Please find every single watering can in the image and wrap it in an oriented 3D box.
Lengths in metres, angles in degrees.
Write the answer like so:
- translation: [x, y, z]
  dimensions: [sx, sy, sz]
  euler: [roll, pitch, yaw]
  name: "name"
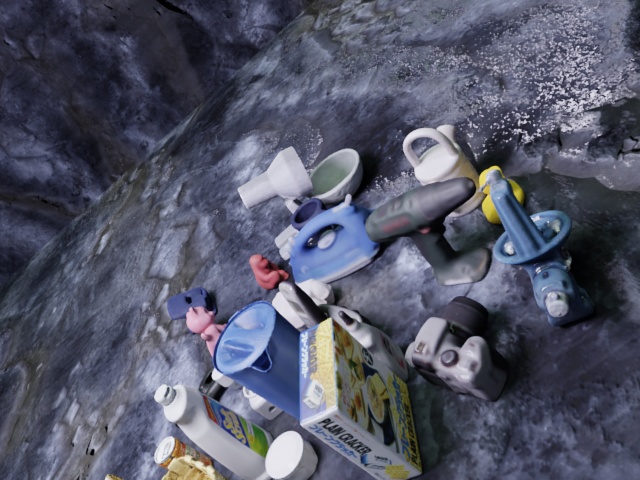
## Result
- translation: [0.233, -0.147, 1.107]
  dimensions: [0.100, 0.195, 0.173]
  euler: [-28, 35, 25]
  name: "watering can"

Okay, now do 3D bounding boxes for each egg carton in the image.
- translation: [-0.039, 0.146, 1.200]
  dimensions: [0.150, 0.070, 0.107]
  euler: [-25, 37, 29]
  name: "egg carton"

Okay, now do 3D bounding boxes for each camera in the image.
- translation: [0.212, 0.153, 0.872]
  dimensions: [0.142, 0.101, 0.137]
  euler: [5, 56, 51]
  name: "camera"

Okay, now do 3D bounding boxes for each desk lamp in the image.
- translation: [-0.082, -0.093, 1.389]
  dimensions: [0.203, 0.214, 0.117]
  euler: [-41, 32, 6]
  name: "desk lamp"

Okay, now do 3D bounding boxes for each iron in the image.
- translation: [0.011, 0.004, 1.238]
  dimensions: [0.258, 0.142, 0.118]
  euler: [-32, 34, 20]
  name: "iron"

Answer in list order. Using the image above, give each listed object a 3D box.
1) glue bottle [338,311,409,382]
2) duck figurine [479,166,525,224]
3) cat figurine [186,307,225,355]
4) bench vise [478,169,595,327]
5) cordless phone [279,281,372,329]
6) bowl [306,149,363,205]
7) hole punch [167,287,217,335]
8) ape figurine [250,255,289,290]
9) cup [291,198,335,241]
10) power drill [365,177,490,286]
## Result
- translation: [0.083, 0.167, 0.935]
  dimensions: [0.037, 0.174, 0.078]
  euler: [-36, 33, 14]
  name: "glue bottle"
- translation: [0.320, -0.088, 1.042]
  dimensions: [0.077, 0.086, 0.104]
  euler: [-16, 42, 38]
  name: "duck figurine"
- translation: [-0.270, 0.207, 1.349]
  dimensions: [0.067, 0.118, 0.127]
  euler: [-43, 31, 2]
  name: "cat figurine"
- translation: [0.313, 0.003, 0.815]
  dimensions: [0.121, 0.220, 0.207]
  euler: [-39, 32, 9]
  name: "bench vise"
- translation: [0.010, 0.145, 1.033]
  dimensions: [0.147, 0.185, 0.094]
  euler: [3, 55, 50]
  name: "cordless phone"
- translation: [0.048, -0.144, 1.434]
  dimensions: [0.167, 0.075, 0.167]
  euler: [-30, 35, 23]
  name: "bowl"
- translation: [-0.335, 0.171, 1.492]
  dimensions: [0.101, 0.091, 0.108]
  euler: [-43, 31, 2]
  name: "hole punch"
- translation: [-0.131, 0.070, 1.373]
  dimensions: [0.076, 0.092, 0.077]
  euler: [-32, 34, 19]
  name: "ape figurine"
- translation: [0.002, -0.038, 1.343]
  dimensions: [0.117, 0.095, 0.092]
  euler: [0, 53, 49]
  name: "cup"
- translation: [0.200, -0.013, 0.975]
  dimensions: [0.228, 0.209, 0.076]
  euler: [-13, 44, 41]
  name: "power drill"
